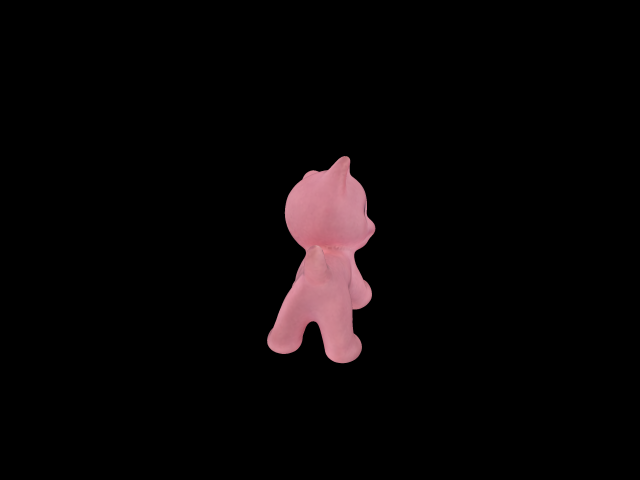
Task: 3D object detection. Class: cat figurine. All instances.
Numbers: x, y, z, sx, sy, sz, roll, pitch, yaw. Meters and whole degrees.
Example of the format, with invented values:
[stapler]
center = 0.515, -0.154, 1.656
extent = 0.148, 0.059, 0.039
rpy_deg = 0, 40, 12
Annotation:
[cat figurine]
center = 0.004, 0.001, 0.400
extent = 0.067, 0.118, 0.128
rpy_deg = 4, 28, 7
